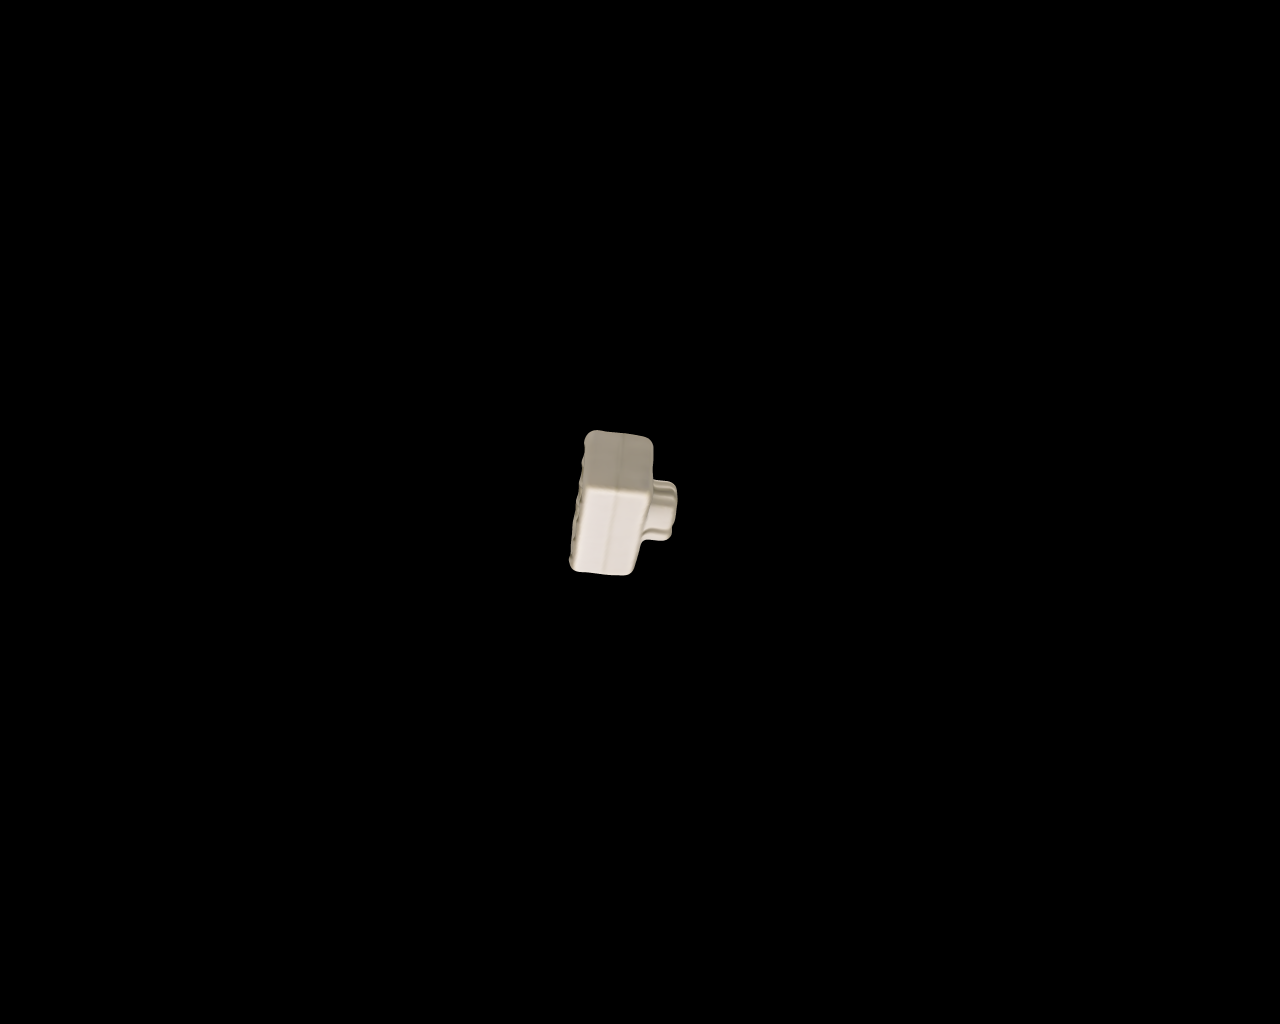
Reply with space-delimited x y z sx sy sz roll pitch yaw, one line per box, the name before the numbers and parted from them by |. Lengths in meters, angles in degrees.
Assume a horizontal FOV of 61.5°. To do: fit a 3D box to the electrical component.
electrical component | 0.001 -0.003 0.650 0.076 0.047 0.083 5 -40 -6
